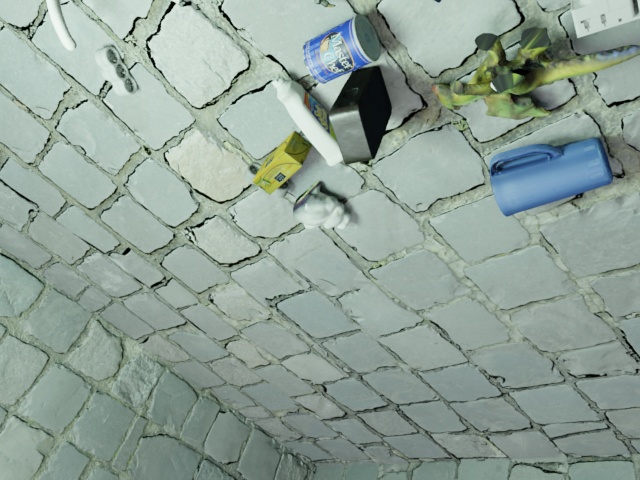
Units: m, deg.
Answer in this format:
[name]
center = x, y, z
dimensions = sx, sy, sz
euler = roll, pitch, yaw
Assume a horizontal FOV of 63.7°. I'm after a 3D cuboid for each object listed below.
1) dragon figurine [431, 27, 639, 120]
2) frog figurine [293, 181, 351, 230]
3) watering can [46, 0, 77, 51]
[dragon figurine]
center = 0.413, -0.311, 1.044
dimensions = 0.411, 0.123, 0.241
euler = 9, 175, 31
[frog figurine]
center = 0.005, -0.076, 1.502
dimensions = 0.159, 0.125, 0.135
euler = 45, 116, -7
[watering can]
center = -0.634, -0.612, 1.147
dimensions = 0.103, 0.230, 0.340
euler = -16, 129, 15
